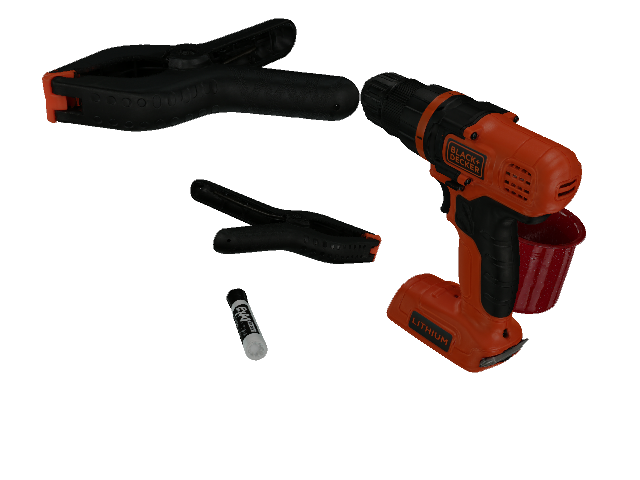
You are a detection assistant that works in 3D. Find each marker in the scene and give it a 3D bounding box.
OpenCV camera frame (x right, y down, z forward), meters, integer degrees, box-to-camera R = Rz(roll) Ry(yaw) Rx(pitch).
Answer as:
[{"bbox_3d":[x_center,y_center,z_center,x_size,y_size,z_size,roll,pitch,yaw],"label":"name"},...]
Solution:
[{"bbox_3d":[-0.066,0.071,0.935,0.020,0.020,0.121,0,19,-13],"label":"marker"}]

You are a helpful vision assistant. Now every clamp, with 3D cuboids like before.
[{"bbox_3d":[-0.072,-0.097,0.619,0.171,0.039,0.120,-3,25,-12],"label":"clamp"},{"bbox_3d":[-0.033,-0.007,1.126,0.209,0.036,0.164,14,19,-14],"label":"clamp"}]

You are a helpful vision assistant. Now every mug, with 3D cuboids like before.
[{"bbox_3d":[0.188,0.009,1.013,0.093,0.081,0.117,-7,35,-26],"label":"mug"}]

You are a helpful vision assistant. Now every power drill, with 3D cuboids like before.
[{"bbox_3d":[0.092,-0.014,0.761,0.057,0.188,0.185,-23,40,-33],"label":"power drill"}]
